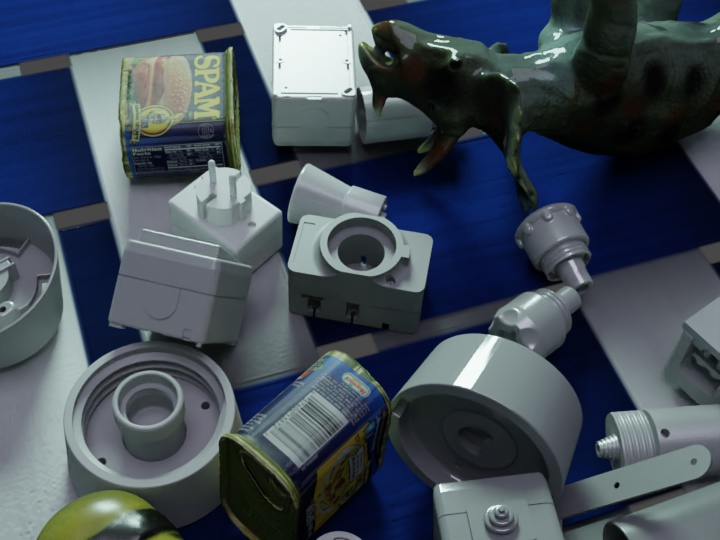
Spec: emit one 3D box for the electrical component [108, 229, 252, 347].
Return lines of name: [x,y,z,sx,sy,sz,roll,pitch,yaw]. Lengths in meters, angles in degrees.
electrical component: [-0.108,0.012,0.680,0.062,0.096,0.061,12,89,9]

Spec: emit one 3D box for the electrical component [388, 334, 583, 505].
electrical component: [0.077,0.085,0.626,0.108,0.108,0.060,24,49,15]

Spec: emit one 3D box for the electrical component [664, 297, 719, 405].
electrical component: [0.278,0.078,0.668,0.089,0.061,0.150,-30,60,-24]

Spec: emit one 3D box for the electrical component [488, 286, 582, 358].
electrical component: [0.119,0.033,0.707,0.062,0.043,0.043,-32,60,-27]

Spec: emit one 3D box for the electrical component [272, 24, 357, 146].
electrical component: [-0.036,-0.143,0.823,0.062,0.061,0.096,0,52,-4]

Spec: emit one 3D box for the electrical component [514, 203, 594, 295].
electrical component: [0.139,-0.012,0.743,0.048,0.048,0.062,-17,61,-15]

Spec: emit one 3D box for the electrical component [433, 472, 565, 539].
electrical component: [0.072,0.149,0.576,0.062,0.096,0.061,-6,41,-3]

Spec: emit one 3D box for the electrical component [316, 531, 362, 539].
electrical component: [-0.012,0.169,0.580,0.044,0.065,0.044,2,52,-2]

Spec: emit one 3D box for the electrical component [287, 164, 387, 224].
electrical component: [-0.014,-0.044,0.761,0.065,0.044,0.044,19,53,5]

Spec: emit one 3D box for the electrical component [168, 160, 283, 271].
electrical component: [-0.092,-0.043,0.732,0.066,0.076,0.047,34,58,21]

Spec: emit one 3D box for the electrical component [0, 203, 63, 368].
electrical component: [-0.239,0.012,0.689,0.099,0.064,0.099,2,52,-2]

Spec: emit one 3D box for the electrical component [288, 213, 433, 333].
electrical component: [0.000,0.000,0.717,0.089,0.055,0.050,10,52,4]

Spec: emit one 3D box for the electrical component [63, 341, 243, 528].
electrical component: [-0.122,0.092,0.636,0.108,0.060,0.108,2,52,-2]

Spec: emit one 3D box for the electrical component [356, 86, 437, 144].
electrical component: [0.040,-0.122,0.822,0.081,0.043,0.043,-7,53,-9]

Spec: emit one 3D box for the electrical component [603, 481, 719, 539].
electrical component: [0.190,0.167,0.606,0.077,0.044,0.079,-16,55,-14]

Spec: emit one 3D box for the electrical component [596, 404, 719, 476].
electrical component: [0.184,0.106,0.653,0.081,0.043,0.043,-4,53,-5]
